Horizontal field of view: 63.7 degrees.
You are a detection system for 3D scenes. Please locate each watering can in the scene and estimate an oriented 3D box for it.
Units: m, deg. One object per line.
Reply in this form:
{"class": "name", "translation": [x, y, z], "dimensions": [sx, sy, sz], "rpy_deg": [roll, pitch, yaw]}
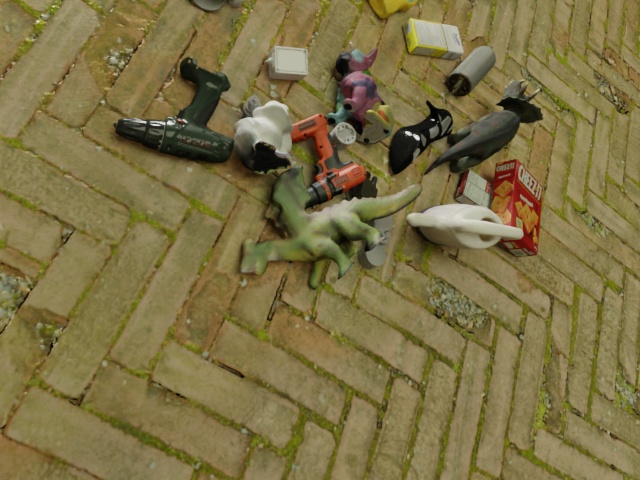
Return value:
{"class": "watering can", "translation": [0.299, -0.036, 1.191], "dimensions": [0.347, 0.104, 0.224], "rpy_deg": [7, 1, -25]}

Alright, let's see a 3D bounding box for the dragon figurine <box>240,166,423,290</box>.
{"class": "dragon figurine", "translation": [0.003, -0.054, 1.079], "dimensions": [0.414, 0.242, 0.121], "rpy_deg": [-44, 2, -15]}

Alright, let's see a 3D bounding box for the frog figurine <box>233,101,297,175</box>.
{"class": "frog figurine", "translation": [-0.119, -0.224, 1.088], "dimensions": [0.137, 0.163, 0.120], "rpy_deg": [12, -38, -32]}
